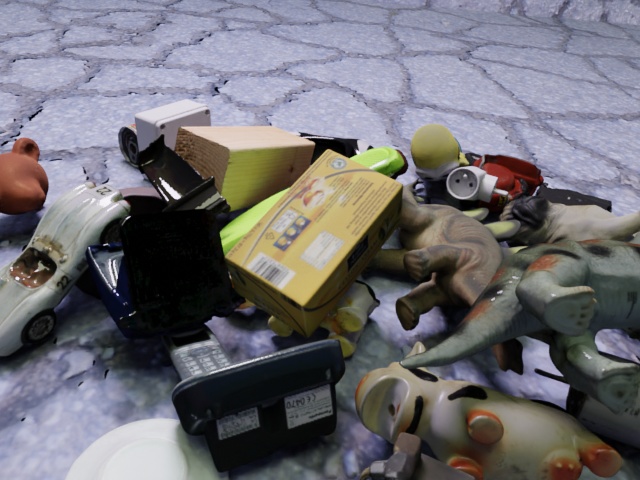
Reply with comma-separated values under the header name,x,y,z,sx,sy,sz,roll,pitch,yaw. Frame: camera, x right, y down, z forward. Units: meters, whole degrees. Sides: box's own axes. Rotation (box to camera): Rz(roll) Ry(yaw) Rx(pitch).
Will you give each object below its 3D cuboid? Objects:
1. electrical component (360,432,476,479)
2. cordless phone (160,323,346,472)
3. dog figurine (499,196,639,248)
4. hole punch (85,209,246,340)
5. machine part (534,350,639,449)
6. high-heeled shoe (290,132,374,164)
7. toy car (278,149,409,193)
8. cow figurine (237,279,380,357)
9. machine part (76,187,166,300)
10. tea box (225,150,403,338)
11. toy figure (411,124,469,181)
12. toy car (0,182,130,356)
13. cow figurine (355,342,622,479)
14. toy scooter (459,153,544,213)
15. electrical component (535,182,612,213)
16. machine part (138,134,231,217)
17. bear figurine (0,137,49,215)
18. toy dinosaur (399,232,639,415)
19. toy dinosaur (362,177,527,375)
name,x,y,z,sx,sy,sz,roll,pitch,yaw
electrical component,0.071,0.191,0.389,0.078,0.102,0.045,19,38,35
cordless phone,-0.073,0.114,0.508,0.146,0.088,0.184,-11,18,-24
dog figurine,0.329,0.025,0.690,0.191,0.121,0.172,-3,67,36
hole punch,-0.159,0.037,0.538,0.092,0.115,0.142,-19,-7,39
machine part,0.322,0.161,0.487,0.243,0.079,0.079,18,35,16
high-heeled shoe,-0.007,-0.129,0.848,0.145,0.086,0.249,6,9,-38
toy car,0.024,-0.080,0.751,0.202,0.053,0.089,-17,5,11
cow figurine,-0.021,0.058,0.597,0.167,0.068,0.098,19,31,14
machine part,-0.231,0.002,0.660,0.179,0.056,0.179,4,35,-3
tea box,-0.001,-0.002,0.534,0.098,0.068,0.169,31,61,23
toy figure,0.190,-0.142,0.879,0.089,0.082,0.180,58,21,0
toy car,-0.276,0.024,0.552,0.074,0.056,0.201,26,72,22
cow figurine,0.125,0.151,0.453,0.195,0.085,0.127,16,7,-3
toy scooter,0.299,-0.093,0.872,0.135,0.075,0.184,14,30,9
electrical component,0.375,-0.025,0.795,0.134,0.058,0.115,21,38,22
machine part,-0.173,-0.065,0.649,0.084,0.039,0.139,-38,67,-6
bear figurine,-0.395,-0.040,0.647,0.132,0.120,0.196,25,33,21
toy dinosaur,0.243,0.050,0.475,0.405,0.131,0.192,3,11,-10
toy dinosaur,0.152,0.003,0.683,0.198,0.105,0.472,6,28,-14
